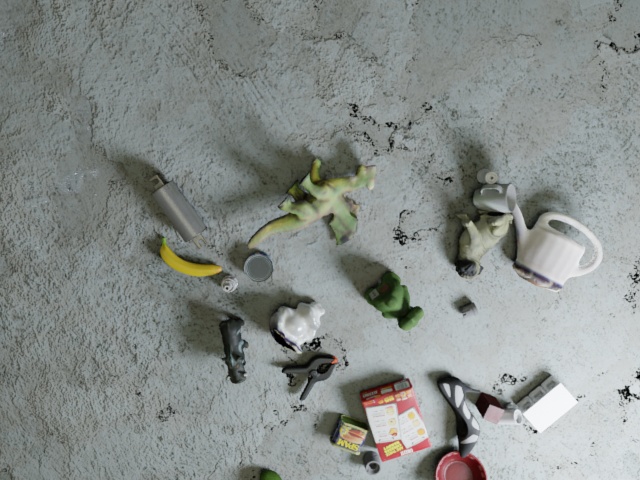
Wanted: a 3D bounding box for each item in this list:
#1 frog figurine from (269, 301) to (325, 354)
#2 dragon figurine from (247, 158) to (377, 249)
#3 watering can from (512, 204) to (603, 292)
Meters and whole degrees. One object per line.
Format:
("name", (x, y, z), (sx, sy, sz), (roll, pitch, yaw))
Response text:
("frog figurine", (-0.068, 0.242, 1.532), (0.137, 0.120, 0.162), (38, 61, 0))
("dragon figurine", (0.004, -0.074, 1.474), (0.241, 0.124, 0.408), (38, 97, -16))
("watering can", (0.641, 0.011, 1.513), (0.348, 0.104, 0.223), (28, 98, 7))
